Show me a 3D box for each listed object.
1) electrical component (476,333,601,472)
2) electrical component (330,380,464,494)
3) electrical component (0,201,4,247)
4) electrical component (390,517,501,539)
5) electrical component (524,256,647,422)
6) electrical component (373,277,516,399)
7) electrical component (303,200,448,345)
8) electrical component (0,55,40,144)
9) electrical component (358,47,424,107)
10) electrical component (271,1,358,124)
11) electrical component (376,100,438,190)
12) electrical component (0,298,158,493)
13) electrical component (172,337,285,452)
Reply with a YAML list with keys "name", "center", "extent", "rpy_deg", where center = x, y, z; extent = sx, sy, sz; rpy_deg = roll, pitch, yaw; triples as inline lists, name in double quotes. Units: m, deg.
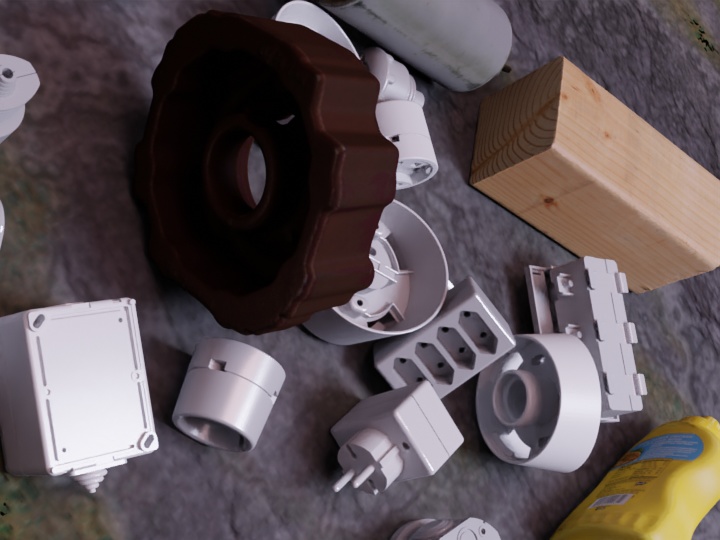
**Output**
- name: "electrical component"
  center: [0.129, 0.092, 0.760]
  extent: [0.064, 0.099, 0.099]
  rpy_deg: [8, 68, -32]
- name: "electrical component"
  center: [0.012, 0.113, 0.668]
  extent: [0.077, 0.066, 0.047]
  rpy_deg: [-38, 100, -43]
- name: "electrical component"
  center: [-0.211, 0.003, 0.501]
  extent: [0.059, 0.054, 0.095]
  rpy_deg: [5, 110, -39]
- name: "electrical component"
  center: [0.056, 0.197, 0.684]
  extent: [0.080, 0.051, 0.080]
  rpy_deg: [17, 63, -36]
- name: "electrical component"
  center: [0.175, 0.055, 0.833]
  extent: [0.079, 0.063, 0.121]
  rpy_deg: [7, 69, -39]
- name: "electrical component"
  center: [0.055, 0.045, 0.733]
  extent: [0.047, 0.083, 0.075]
  rpy_deg: [51, 10, -14]
- name: "electrical component"
  center: [0.000, 0.000, 0.702]
  extent: [0.099, 0.064, 0.099]
  rpy_deg: [16, 63, -35]
- name: "electrical component"
  center: [-0.197, -0.084, 0.552]
  extent: [0.043, 0.081, 0.043]
  rpy_deg: [16, 64, -36]
- name: "electrical component"
  center: [0.020, -0.131, 0.785]
  extent: [0.062, 0.048, 0.048]
  rpy_deg: [17, 63, -43]
- name: "electrical component"
  center: [-0.035, -0.125, 0.719]
  extent: [0.099, 0.064, 0.099]
  rpy_deg: [16, 64, -36]
- name: "electrical component"
  center: [0.024, -0.089, 0.765]
  extent: [0.055, 0.055, 0.047]
  rpy_deg: [5, 67, -40]
- name: "electrical component"
  center: [-0.150, 0.067, 0.554]
  extent: [0.062, 0.061, 0.096]
  rpy_deg: [-7, 87, -42]
- name: "electrical component"
  center: [-0.076, 0.073, 0.616]
  extent: [0.055, 0.055, 0.047]
  rpy_deg: [35, 58, -26]
